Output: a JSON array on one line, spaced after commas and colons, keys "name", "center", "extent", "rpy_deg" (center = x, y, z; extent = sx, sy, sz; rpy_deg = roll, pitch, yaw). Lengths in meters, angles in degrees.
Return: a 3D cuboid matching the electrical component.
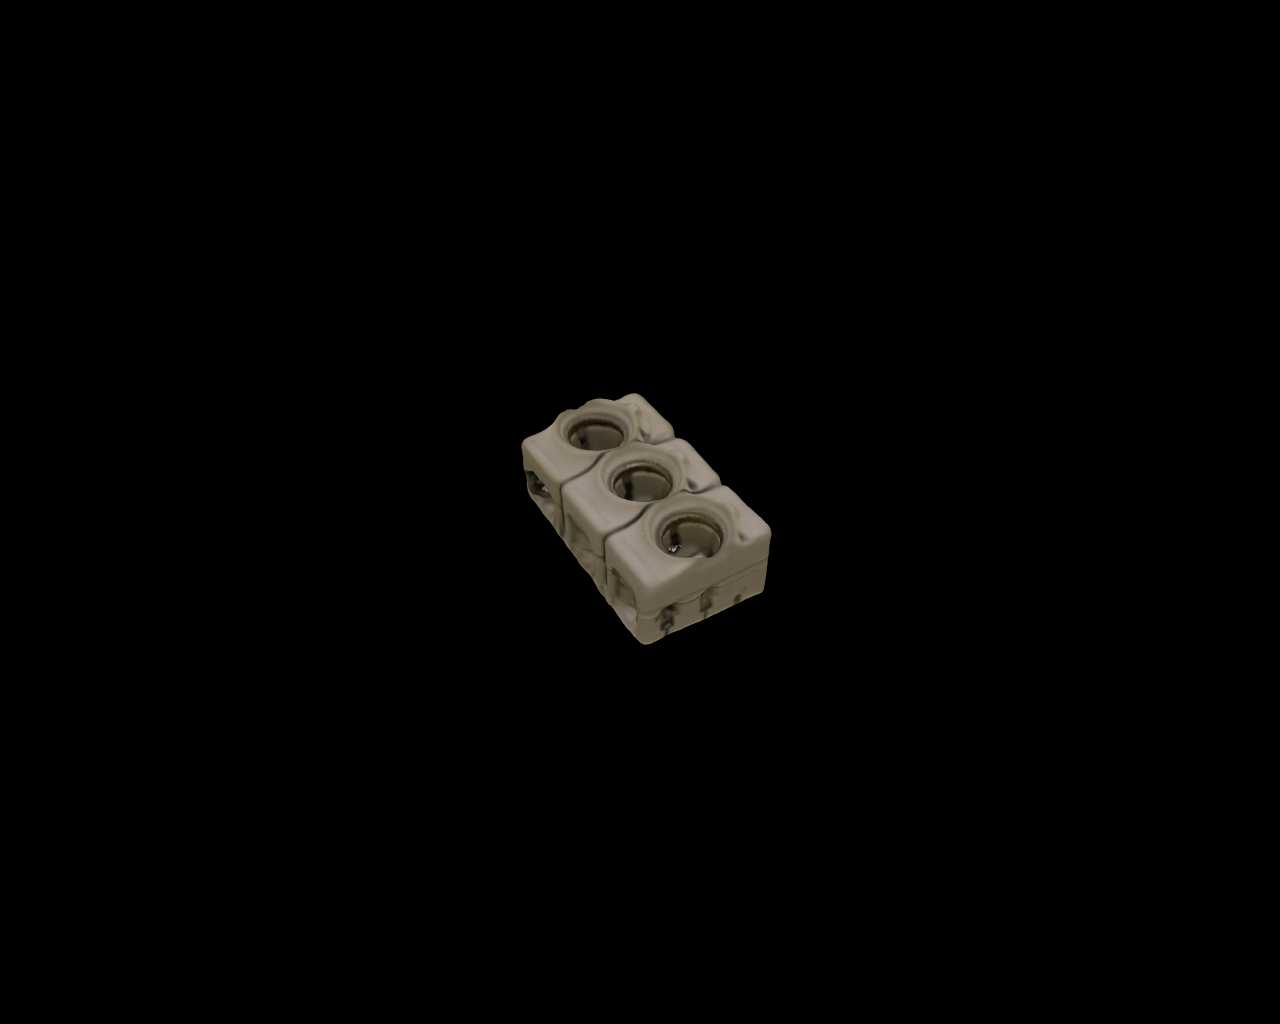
[{"name": "electrical component", "center": [0.001, -0.003, 0.650], "extent": [0.090, 0.061, 0.150], "rpy_deg": [-24, 50, -22]}]
